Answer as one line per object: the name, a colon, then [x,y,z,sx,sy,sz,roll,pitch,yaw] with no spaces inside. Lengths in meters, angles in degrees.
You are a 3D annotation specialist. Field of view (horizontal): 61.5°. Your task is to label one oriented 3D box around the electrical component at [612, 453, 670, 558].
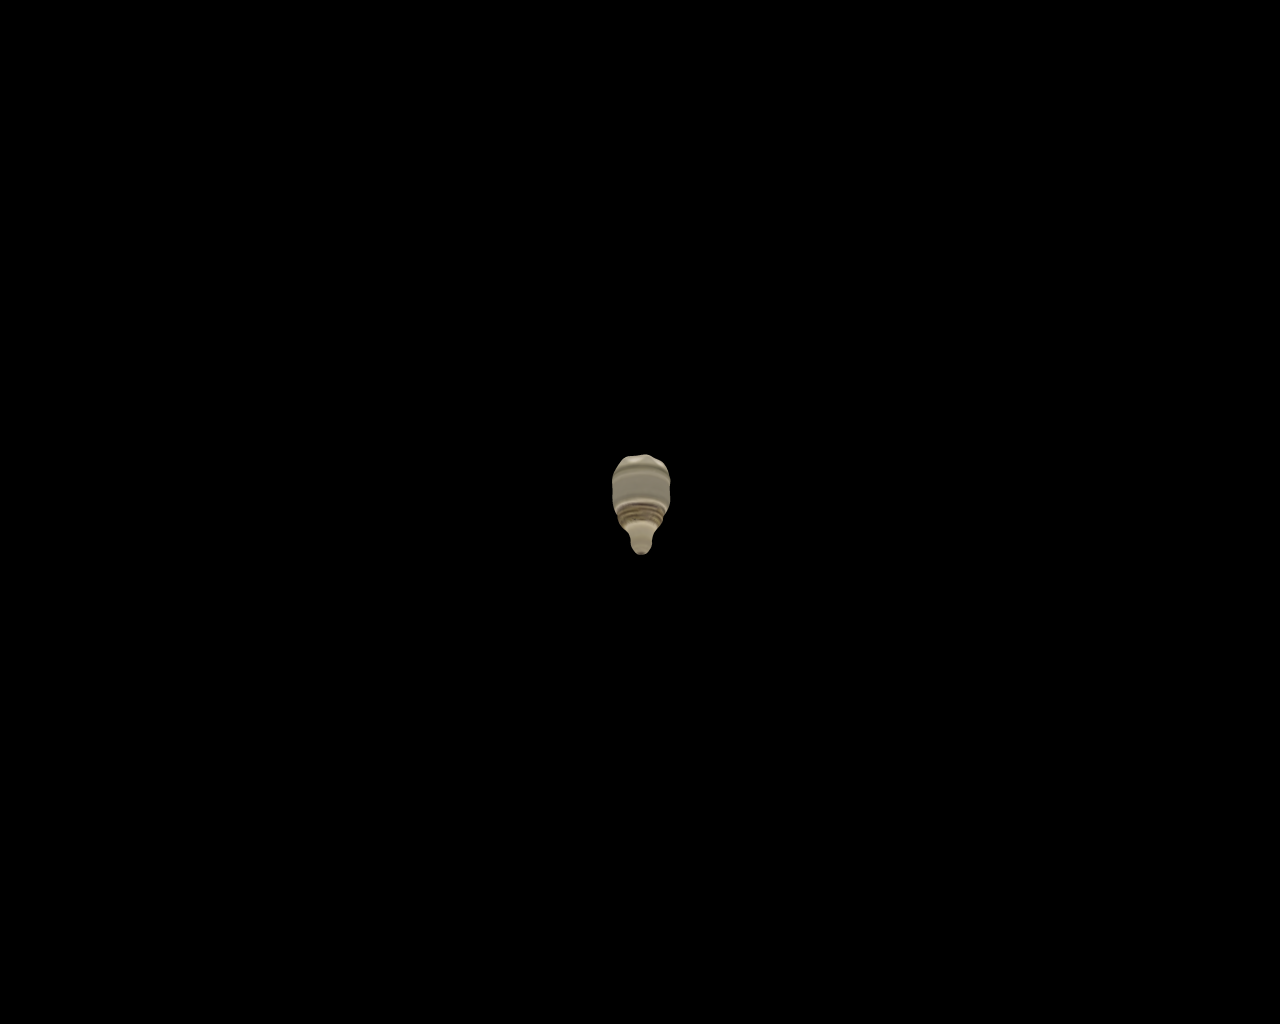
electrical component: [0.001,-0.003,0.650,0.035,0.061,0.035,0,-25,0]
